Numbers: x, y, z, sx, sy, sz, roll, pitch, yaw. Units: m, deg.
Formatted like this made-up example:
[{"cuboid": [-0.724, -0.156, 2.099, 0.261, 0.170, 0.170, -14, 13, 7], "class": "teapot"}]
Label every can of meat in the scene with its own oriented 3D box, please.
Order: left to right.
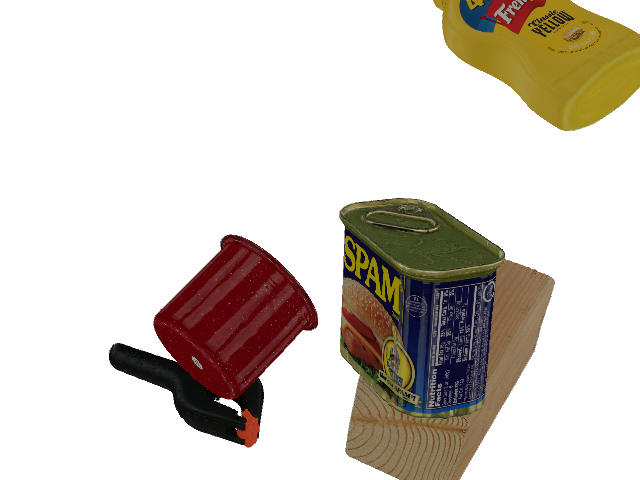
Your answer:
[{"cuboid": [0.048, 0.034, 0.556, 0.057, 0.084, 0.102, -7, 23, -21], "class": "can of meat"}]

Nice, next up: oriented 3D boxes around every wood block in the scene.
[{"cuboid": [0.110, 0.100, 0.875, 0.091, 0.090, 0.205, 22, 37, 19], "class": "wood block"}]

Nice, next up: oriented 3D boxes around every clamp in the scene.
[{"cuboid": [-0.098, 0.121, 0.967, 0.120, 0.039, 0.172, -30, 47, -32], "class": "clamp"}]

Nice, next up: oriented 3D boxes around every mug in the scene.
[{"cuboid": [-0.070, 0.055, 0.760, 0.081, 0.093, 0.117, -46, 34, -22], "class": "mug"}]

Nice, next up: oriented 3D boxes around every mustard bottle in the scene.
[{"cuboid": [0.151, -0.163, 0.819, 0.096, 0.058, 0.192, -34, 55, -20], "class": "mustard bottle"}]
